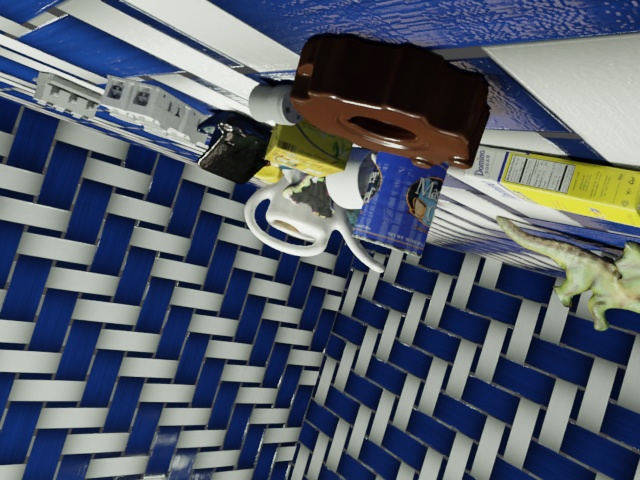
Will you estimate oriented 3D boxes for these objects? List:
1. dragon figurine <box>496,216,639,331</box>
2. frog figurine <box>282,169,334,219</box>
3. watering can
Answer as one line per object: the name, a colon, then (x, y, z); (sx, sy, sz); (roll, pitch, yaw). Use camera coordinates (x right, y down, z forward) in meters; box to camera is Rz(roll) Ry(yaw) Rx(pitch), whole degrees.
dragon figurine: (0.563, 0.052, 1.014); (0.410, 0.124, 0.239); (38, 155, 0)
frog figurine: (-0.012, -0.138, 1.088); (0.137, 0.120, 0.163); (9, -143, -7)
watering can: (0.004, -0.060, 1.185); (0.348, 0.228, 0.102); (17, 161, 7)
